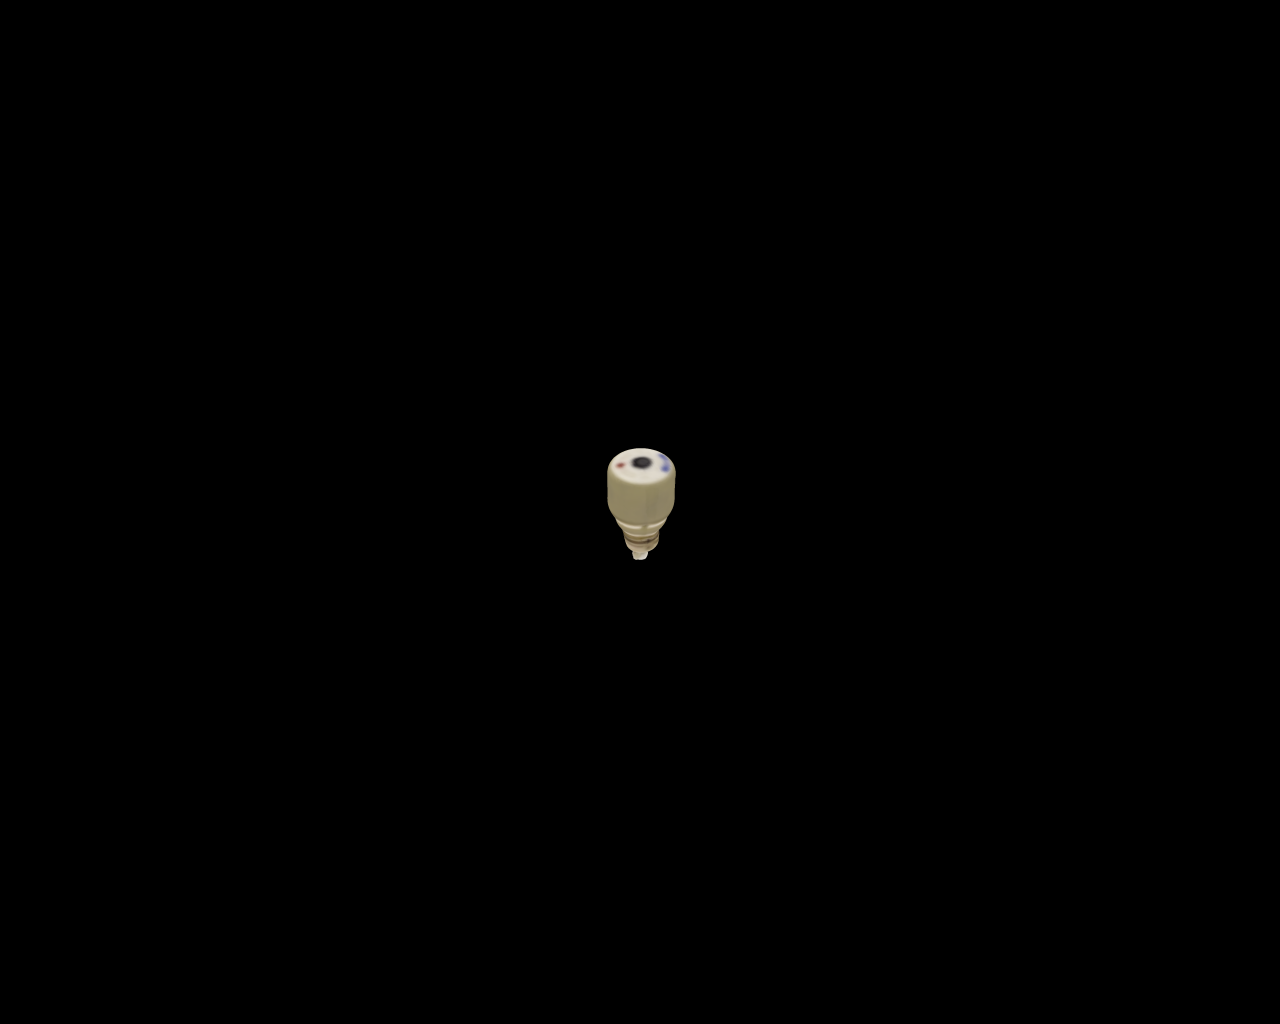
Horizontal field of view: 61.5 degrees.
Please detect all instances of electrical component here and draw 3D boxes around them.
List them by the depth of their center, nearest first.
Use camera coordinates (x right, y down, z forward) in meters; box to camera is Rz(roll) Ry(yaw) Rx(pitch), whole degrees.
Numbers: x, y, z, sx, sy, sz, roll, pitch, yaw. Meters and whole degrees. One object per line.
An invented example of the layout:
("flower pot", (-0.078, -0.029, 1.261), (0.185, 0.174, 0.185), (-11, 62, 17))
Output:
("electrical component", (0.001, -0.003, 0.650), (0.040, 0.078, 0.040), (0, 38, 0))
